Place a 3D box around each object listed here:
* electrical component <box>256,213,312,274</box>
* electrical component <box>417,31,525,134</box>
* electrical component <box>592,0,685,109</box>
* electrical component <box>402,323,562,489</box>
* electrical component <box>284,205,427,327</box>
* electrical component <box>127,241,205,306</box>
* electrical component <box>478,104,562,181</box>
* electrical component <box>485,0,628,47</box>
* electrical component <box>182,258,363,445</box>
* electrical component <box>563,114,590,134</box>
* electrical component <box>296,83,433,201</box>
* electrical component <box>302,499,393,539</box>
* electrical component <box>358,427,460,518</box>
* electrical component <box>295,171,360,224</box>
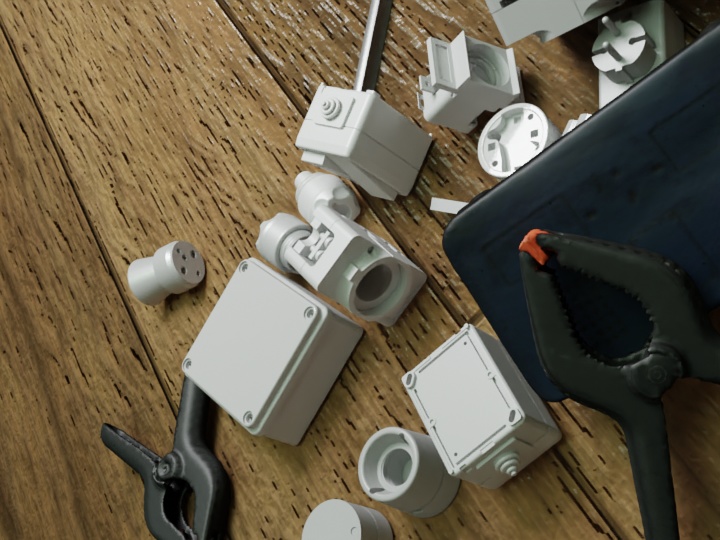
[{"bbox_3d":[-0.052,-0.017,0.866,0.062,0.043,0.043,33,93,43],"label":"electrical component"},{"bbox_3d":[0.079,-0.136,0.793,0.064,0.081,0.042,-40,45,50],"label":"electrical component"},{"bbox_3d":[0.177,-0.138,0.705,0.047,0.076,0.083,-13,63,36],"label":"electrical component"},{"bbox_3d":[0.082,0.094,0.688,0.062,0.061,0.096,-42,49,18],"label":"electrical component"},{"bbox_3d":[0.000,0.000,0.782,0.050,0.089,0.056,-54,46,7],"label":"electrical component"},{"bbox_3d":[-0.172,0.002,0.958,0.055,0.045,0.045,-23,57,30],"label":"electrical component"},{"bbox_3d":[0.118,-0.081,0.749,0.055,0.047,0.055,-18,60,34],"label":"electrical component"},{"bbox_3d":[0.182,-0.213,0.706,0.186,0.105,0.060,-22,98,31],"label":"electrical component"},{"bbox_3d":[-0.070,0.062,0.835,0.109,0.056,0.108,32,92,44],"label":"electrical component"},{"bbox_3d":[0.160,-0.062,0.698,0.078,0.058,0.057,19,81,43],"label":"electrical component"},{"bbox_3d":[-0.002,-0.099,0.824,0.062,0.096,0.061,18,83,43],"label":"electrical component"},{"bbox_3d":[-0.033,0.221,0.718,0.052,0.074,0.138,11,78,43],"label":"electrical component"},{"bbox_3d":[0.032,0.135,0.722,0.055,0.047,0.055,-18,60,34],"label":"electrical component"},{"bbox_3d":[-0.031,-0.058,0.868,0.043,0.043,0.062,-52,45,9],"label":"electrical component"}]
